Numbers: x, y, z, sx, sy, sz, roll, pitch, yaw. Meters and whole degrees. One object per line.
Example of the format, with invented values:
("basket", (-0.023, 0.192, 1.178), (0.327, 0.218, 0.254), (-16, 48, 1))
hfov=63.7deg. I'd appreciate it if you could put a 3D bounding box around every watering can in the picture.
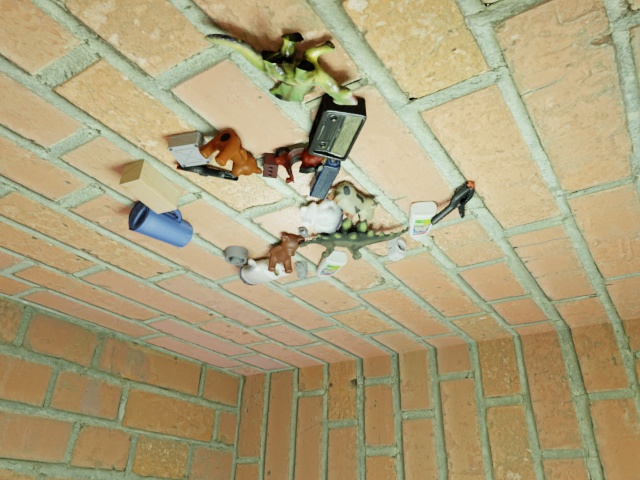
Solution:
("watering can", (-0.285, 0.137, 2.381), (0.223, 0.105, 0.345), (-16, 161, 29))

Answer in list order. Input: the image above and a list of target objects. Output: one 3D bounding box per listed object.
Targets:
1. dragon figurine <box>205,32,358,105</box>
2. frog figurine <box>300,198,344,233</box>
("dragon figurine", (-0.093, -0.437, 1.378), (0.410, 0.124, 0.238), (12, 159, -1))
("frog figurine", (0.006, -0.099, 1.958), (0.159, 0.125, 0.135), (19, 114, -11))
